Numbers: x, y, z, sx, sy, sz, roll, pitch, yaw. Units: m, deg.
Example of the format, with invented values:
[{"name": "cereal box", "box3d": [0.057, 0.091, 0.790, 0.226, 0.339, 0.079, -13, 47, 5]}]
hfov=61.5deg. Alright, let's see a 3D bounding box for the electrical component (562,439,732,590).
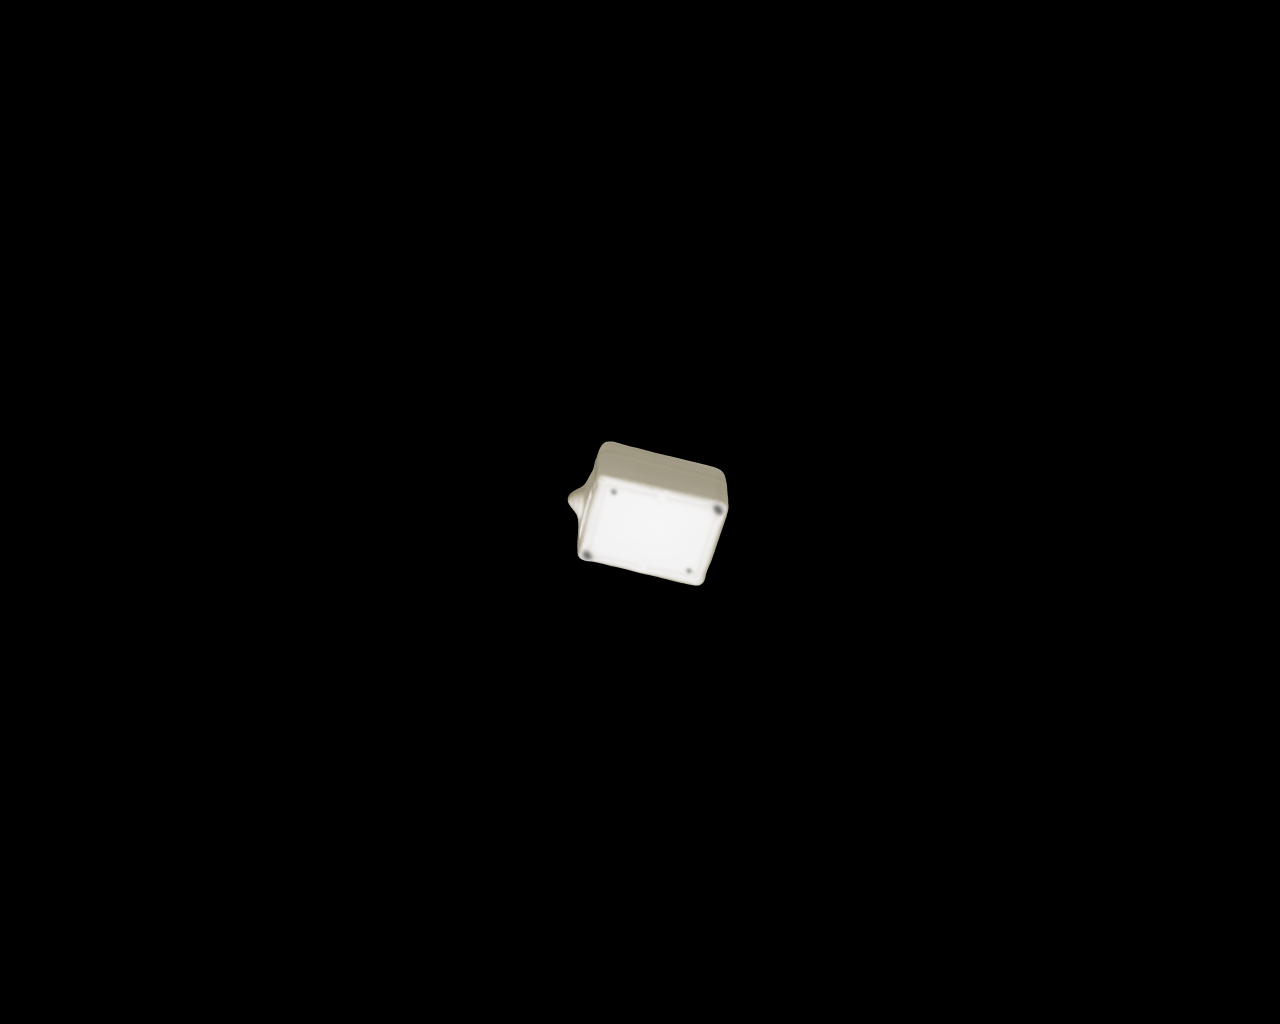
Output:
[{"name": "electrical component", "box3d": [0.001, -0.003, 0.650, 0.096, 0.061, 0.061, 14, 26, -7]}]
